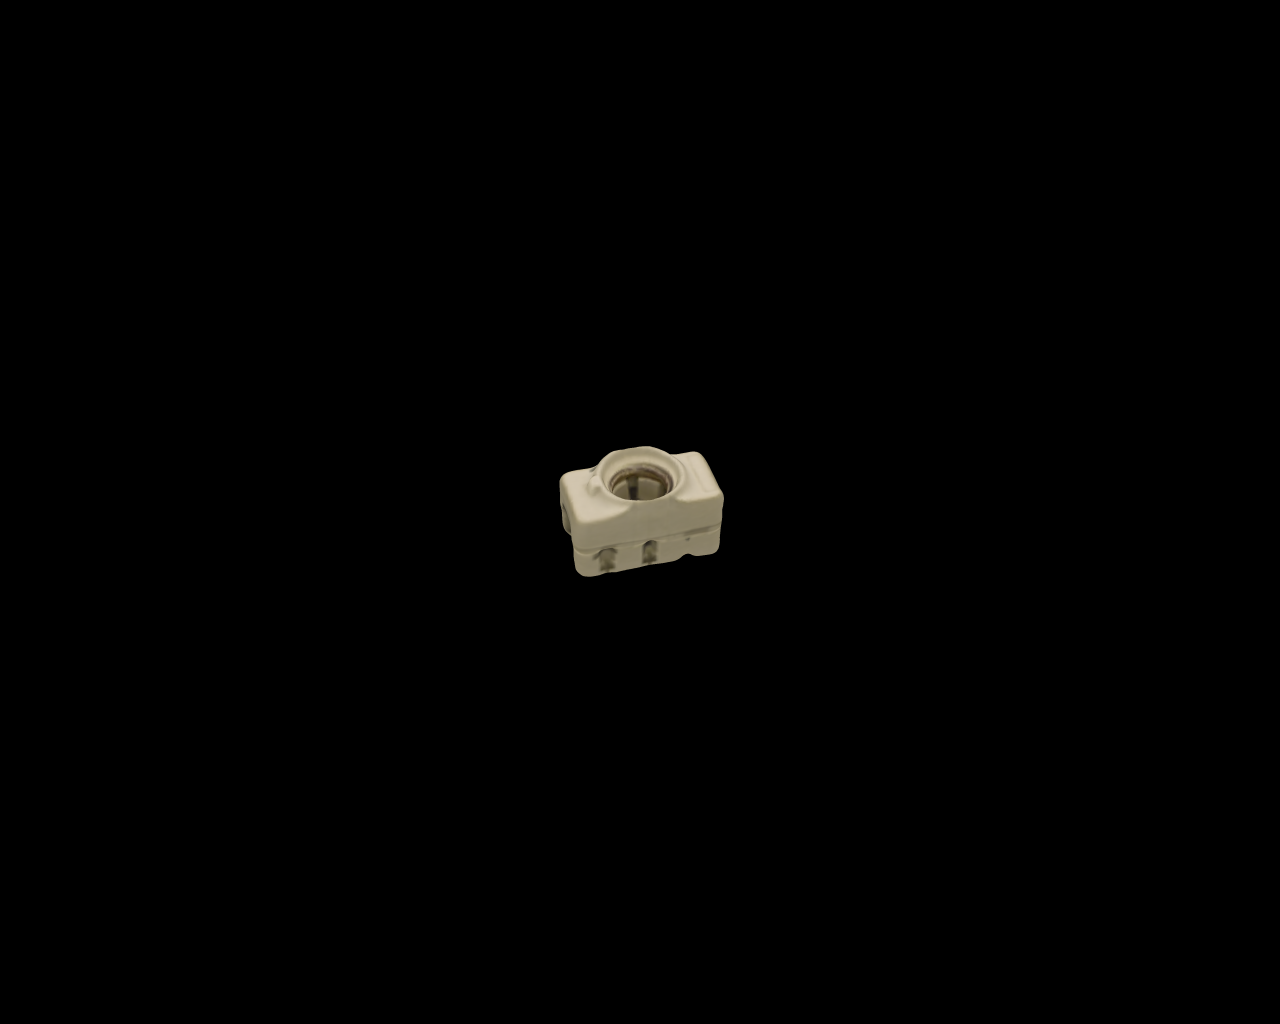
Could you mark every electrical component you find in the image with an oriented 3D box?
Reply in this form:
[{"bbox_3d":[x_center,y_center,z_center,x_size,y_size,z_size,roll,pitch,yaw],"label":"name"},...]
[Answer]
[{"bbox_3d":[0.001,-0.003,0.650,0.089,0.055,0.050,-10,43,-11],"label":"electrical component"}]
